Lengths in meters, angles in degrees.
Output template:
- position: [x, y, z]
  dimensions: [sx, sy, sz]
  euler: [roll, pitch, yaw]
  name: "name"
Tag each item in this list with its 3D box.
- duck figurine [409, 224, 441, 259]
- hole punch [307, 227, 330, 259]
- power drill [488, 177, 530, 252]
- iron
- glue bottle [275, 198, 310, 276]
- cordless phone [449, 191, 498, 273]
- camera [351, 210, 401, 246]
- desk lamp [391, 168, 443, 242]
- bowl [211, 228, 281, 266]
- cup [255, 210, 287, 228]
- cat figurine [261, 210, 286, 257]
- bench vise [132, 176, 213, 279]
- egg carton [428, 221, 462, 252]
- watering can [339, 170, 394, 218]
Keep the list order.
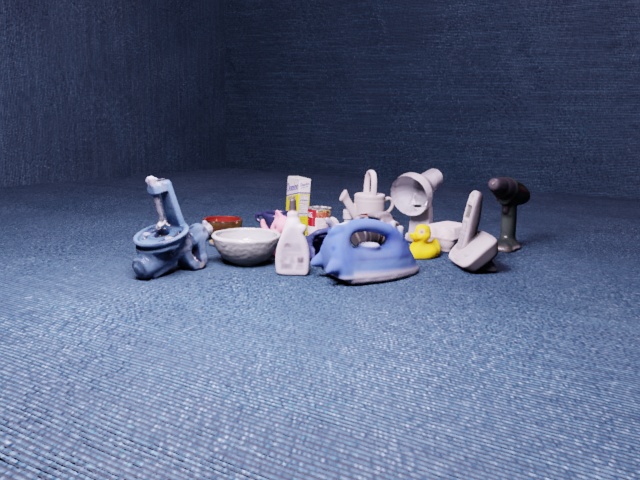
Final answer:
- position: [0.272, 0.001, 1.500]
  dimensions: [0.105, 0.086, 0.077]
  euler: [-6, 14, -33]
  name: "duck figurine"
- position: [0.013, 0.005, 1.436]
  dimensions: [0.109, 0.091, 0.100]
  euler: [-4, 13, -26]
  name: "hole punch"
- position: [0.522, -0.076, 1.603]
  dimensions: [0.075, 0.208, 0.230]
  euler: [10, 15, 36]
  name: "power drill"
- position: [0.114, 0.015, 1.276]
  dimensions: [0.259, 0.141, 0.118]
  euler: [-4, 13, -26]
  name: "iron"
- position: [-0.060, -0.007, 1.281]
  dimensions: [0.078, 0.173, 0.037]
  euler: [2, 12, 2]
  name: "glue bottle"
- position: [0.374, -0.022, 1.379]
  dimensions: [0.094, 0.185, 0.147]
  euler: [0, 12, -9]
  name: "cordless phone"
- position: [0.135, -0.030, 1.597]
  dimensions: [0.142, 0.101, 0.137]
  euler: [12, 16, 41]
  name: "camera"
- position: [0.300, -0.100, 1.681]
  dimensions: [0.117, 0.213, 0.204]
  euler: [10, 15, 37]
  name: "desk lamp"
- position: [-0.178, 0.020, 1.381]
  dimensions: [0.167, 0.075, 0.167]
  euler: [1, 12, 0]
  name: "bowl"
- position: [-0.127, -0.032, 1.590]
  dimensions: [0.117, 0.095, 0.092]
  euler: [5, 12, 19]
  name: "cup"
- position: [-0.111, -0.022, 1.485]
  dimensions: [0.127, 0.118, 0.067]
  euler: [12, 16, 42]
  name: "cat figurine"
- position: [-0.333, -0.036, 1.273]
  dimensions: [0.121, 0.220, 0.208]
  euler: [5, 12, 17]
  name: "bench vise"
- position: [0.363, -0.011, 1.615]
  dimensions: [0.107, 0.069, 0.151]
  euler: [12, 16, 42]
  name: "egg carton"
- position: [0.154, -0.130, 1.855]
  dimensions: [0.173, 0.194, 0.100]
  euler: [-6, 14, -31]
  name: "watering can"
